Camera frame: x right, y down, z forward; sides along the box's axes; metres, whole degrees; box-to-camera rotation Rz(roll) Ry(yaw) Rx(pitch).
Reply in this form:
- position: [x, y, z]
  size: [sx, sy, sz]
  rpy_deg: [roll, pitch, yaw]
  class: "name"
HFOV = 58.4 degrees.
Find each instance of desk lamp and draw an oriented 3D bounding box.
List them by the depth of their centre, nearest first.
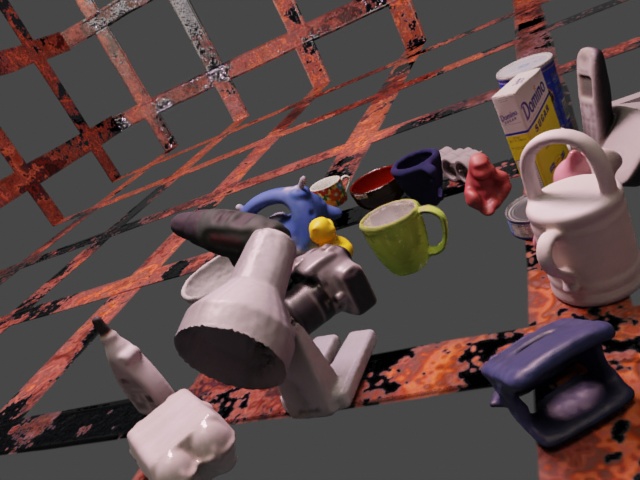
- position: [-0.046, 0.107, 0.657]
  size: [0.117, 0.214, 0.203]
  rpy_deg: [-13, 26, 31]
  class: "desk lamp"

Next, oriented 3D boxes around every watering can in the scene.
- position: [0.281, -0.037, 0.628]
  size: [0.100, 0.194, 0.173]
  rpy_deg: [-13, 26, 32]
  class: "watering can"

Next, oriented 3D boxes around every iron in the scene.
- position: [-0.094, -0.035, 1.127]
  size: [0.257, 0.142, 0.119]
  rpy_deg: [-15, 25, 29]
  class: "iron"

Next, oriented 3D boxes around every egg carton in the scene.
- position: [-0.164, 0.243, 0.683]
  size: [0.107, 0.069, 0.149]
  rpy_deg: [-38, 24, -25]
  class: "egg carton"

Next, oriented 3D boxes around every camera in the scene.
- position: [-0.013, 0.073, 0.847]
  size: [0.137, 0.101, 0.142]
  rpy_deg: [-35, 23, -20]
  class: "camera"

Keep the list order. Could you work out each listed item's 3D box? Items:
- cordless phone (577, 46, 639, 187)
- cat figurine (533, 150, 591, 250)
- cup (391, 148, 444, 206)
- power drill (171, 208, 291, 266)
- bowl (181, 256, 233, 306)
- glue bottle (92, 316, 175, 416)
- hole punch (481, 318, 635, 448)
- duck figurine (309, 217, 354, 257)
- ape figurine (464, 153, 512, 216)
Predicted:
- position: [0.410, -0.176, 0.803]
  size: [0.094, 0.185, 0.147]
  rpy_deg: [-27, 22, 1]
  class: "cordless phone"
- position: [0.320, -0.057, 0.732]
  size: [0.128, 0.118, 0.067]
  rpy_deg: [-34, 23, -16]
  class: "cat figurine"
- position: [0.188, -0.101, 1.013]
  size: [0.092, 0.095, 0.117]
  rpy_deg: [-30, 22, -6]
  class: "cup"
- position: [-0.120, 0.041, 0.897]
  size: [0.228, 0.209, 0.076]
  rpy_deg: [-6, 30, 42]
  class: "power drill"
- position: [-0.159, 0.082, 1.031]
  size: [0.167, 0.075, 0.167]
  rpy_deg: [-23, 22, 10]
  class: "bowl"
- position: [-0.269, 0.177, 0.811]
  size: [0.077, 0.173, 0.037]
  rpy_deg: [-9, 28, 38]
  class: "glue bottle"
- position: [0.204, 0.113, 0.520]
  size: [0.108, 0.091, 0.101]
  rpy_deg: [-29, 22, -5]
  class: "hole punch"
- position: [0.009, 0.004, 0.998]
  size: [0.077, 0.086, 0.104]
  rpy_deg: [-17, 24, 24]
  class: "duck figurine"
- position: [0.263, -0.096, 0.921]
  size: [0.077, 0.092, 0.076]
  rpy_deg: [-23, 22, 10]
  class: "ape figurine"
